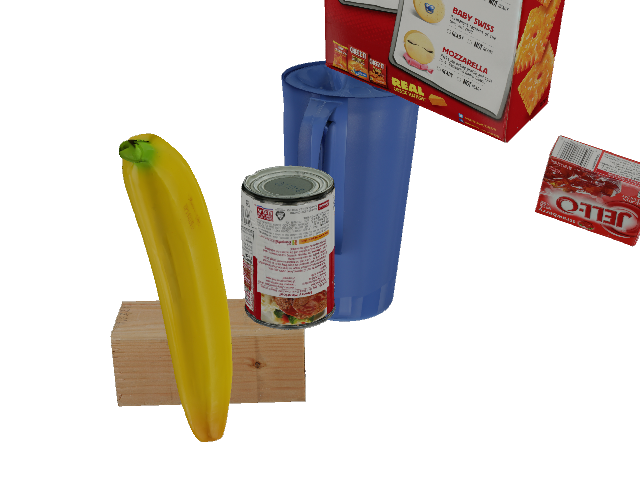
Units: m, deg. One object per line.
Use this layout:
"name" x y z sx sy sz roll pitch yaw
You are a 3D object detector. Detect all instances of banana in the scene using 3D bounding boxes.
"banana" -0.078 0.018 0.579 0.037 0.198 0.069 -1 34 16

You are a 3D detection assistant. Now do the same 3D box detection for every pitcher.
"pitcher" 0.021 -0.044 1.036 0.149 0.243 0.145 -8 25 -23

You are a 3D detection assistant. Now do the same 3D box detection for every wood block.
"wood block" -0.120 0.123 1.186 0.206 0.091 0.090 -1 23 -1

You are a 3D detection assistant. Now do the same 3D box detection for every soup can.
"soup can" -0.023 0.004 0.776 0.068 0.102 0.068 0 24 0

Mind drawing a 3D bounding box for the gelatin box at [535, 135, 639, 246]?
"gelatin box" 0.228 -0.040 0.881 0.089 0.030 0.073 22 -34 16

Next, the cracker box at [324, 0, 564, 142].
"cracker box" 0.085 -0.194 0.732 0.164 0.214 0.072 28 51 27
